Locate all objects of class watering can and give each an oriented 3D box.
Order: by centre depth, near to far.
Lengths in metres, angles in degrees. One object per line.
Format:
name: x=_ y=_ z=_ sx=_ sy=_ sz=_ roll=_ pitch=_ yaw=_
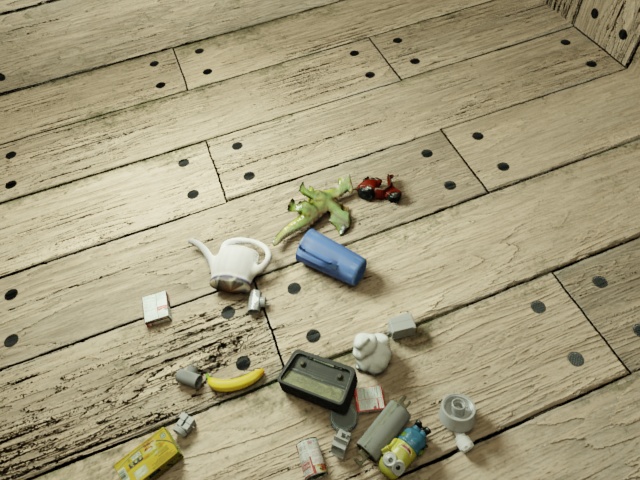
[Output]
watering can: x=-0.351 y=0.086 z=1.902 sx=0.347 sy=0.101 sz=0.230 roll=3 pitch=55 yaw=12

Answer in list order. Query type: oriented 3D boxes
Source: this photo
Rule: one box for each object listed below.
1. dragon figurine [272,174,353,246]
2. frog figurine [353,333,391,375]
dragon figurine: x=0.006 y=-0.102 z=2.019 sx=0.243 sy=0.120 sz=0.417 roll=23 pitch=67 yaw=11
frog figurine: x=0.166 y=0.348 z=1.628 sx=0.139 sy=0.156 sz=0.124 roll=-39 pitch=62 yaw=-21
